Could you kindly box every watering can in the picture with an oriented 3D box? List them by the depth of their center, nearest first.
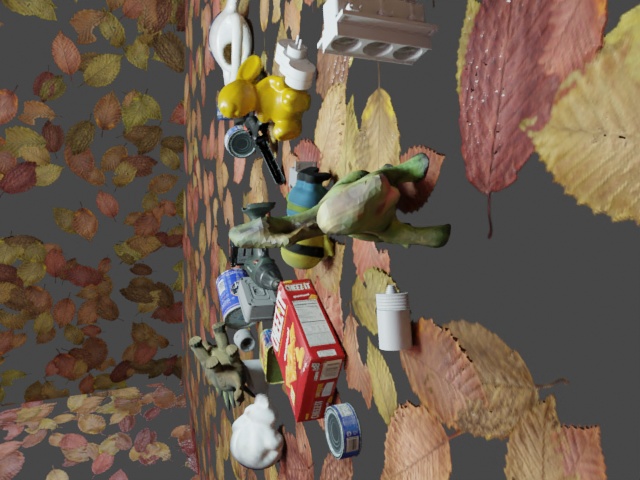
[{"bbox_3d":[-0.240,-0.583,1.401,0.228,0.104,0.341,-129,41,-59],"label":"watering can"}]

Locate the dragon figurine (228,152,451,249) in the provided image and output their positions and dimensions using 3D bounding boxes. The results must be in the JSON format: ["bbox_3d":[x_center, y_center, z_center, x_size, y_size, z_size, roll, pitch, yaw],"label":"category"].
[{"bbox_3d":[0.002,-0.033,0.651,0.408,0.243,0.122,171,91,-67],"label":"dragon figurine"}]

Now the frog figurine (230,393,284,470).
[{"bbox_3d":[-0.146,0.465,1.251,0.138,0.123,0.158,22,107,31],"label":"frog figurine"}]
